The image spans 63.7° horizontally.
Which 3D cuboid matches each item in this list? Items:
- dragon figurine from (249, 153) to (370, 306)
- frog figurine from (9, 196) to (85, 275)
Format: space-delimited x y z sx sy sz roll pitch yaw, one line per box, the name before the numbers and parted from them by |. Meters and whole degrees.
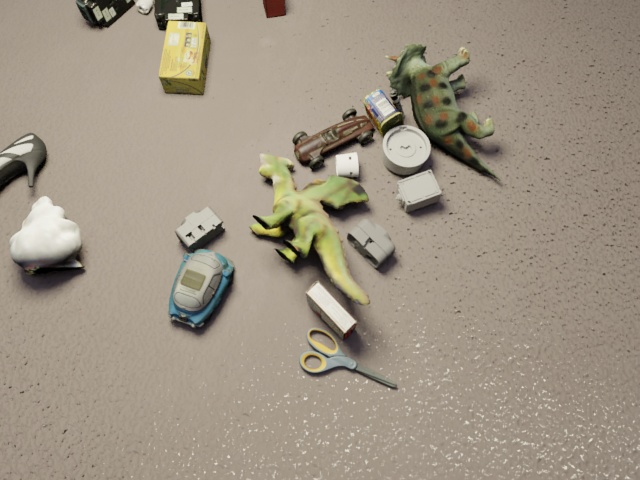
dragon figurine | 0.003 -0.054 1.073 0.414 0.119 0.246 36 64 22
frog figurine | -0.551 -0.016 1.037 0.137 0.122 0.161 -12 80 13
